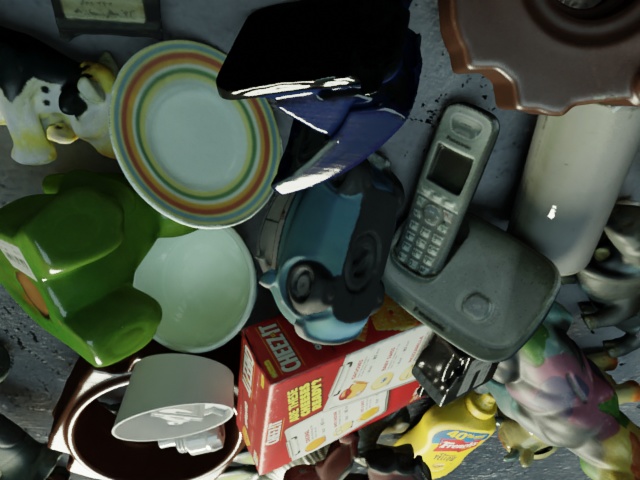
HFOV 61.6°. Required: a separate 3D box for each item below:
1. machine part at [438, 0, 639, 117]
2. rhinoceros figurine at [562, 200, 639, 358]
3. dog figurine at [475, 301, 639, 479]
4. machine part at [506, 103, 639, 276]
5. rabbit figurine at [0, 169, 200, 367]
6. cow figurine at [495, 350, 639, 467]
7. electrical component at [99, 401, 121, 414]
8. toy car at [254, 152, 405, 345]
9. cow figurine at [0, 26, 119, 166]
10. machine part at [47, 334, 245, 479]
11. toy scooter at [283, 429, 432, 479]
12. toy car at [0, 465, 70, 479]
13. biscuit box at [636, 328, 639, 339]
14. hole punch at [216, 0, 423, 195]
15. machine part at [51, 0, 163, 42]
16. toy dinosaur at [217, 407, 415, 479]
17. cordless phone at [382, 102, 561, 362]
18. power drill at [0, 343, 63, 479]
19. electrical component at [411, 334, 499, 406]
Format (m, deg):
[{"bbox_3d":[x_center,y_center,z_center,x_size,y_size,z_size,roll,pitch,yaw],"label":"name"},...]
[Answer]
[{"bbox_3d":[0.153,-0.157,0.309,0.179,0.056,0.179,2,107,7],"label":"machine part"},{"bbox_3d":[0.304,0.041,0.532,0.112,0.073,0.190,-26,130,18],"label":"rhinoceros figurine"},{"bbox_3d":[0.260,0.164,0.536,0.108,0.219,0.191,-36,133,-11],"label":"dog figurine"},{"bbox_3d":[0.206,-0.054,0.437,0.079,0.079,0.242,-4,131,-1],"label":"machine part"},{"bbox_3d":[-0.149,-0.006,0.413,0.159,0.170,0.121,5,124,42],"label":"rabbit figurine"},{"bbox_3d":[0.304,0.227,0.695,0.127,0.085,0.194,-2,135,-11],"label":"cow figurine"},{"bbox_3d":[-0.242,0.242,0.697,0.102,0.045,0.078,8,103,-15],"label":"electrical component"},{"bbox_3d":[-0.001,-0.001,0.444,0.103,0.161,0.109,13,180,34],"label":"toy car"},{"bbox_3d":[-0.197,-0.105,0.369,0.167,0.068,0.098,4,122,-11],"label":"cow figurine"},{"bbox_3d":[-0.175,0.184,0.597,0.201,0.087,0.201,25,116,-23],"label":"machine part"},{"bbox_3d":[0.053,0.267,0.614,0.184,0.075,0.135,11,117,-5],"label":"toy scooter"},{"bbox_3d":[-0.412,0.325,0.728,0.053,0.089,0.201,-19,129,13],"label":"toy car"},{"bbox_3d":[0.400,0.058,0.510,0.203,0.063,0.059,-19,132,-21],"label":"biscuit box"},{"bbox_3d":[0.010,-0.098,0.350,0.116,0.142,0.092,-5,132,19],"label":"hole punch"},{"bbox_3d":[-0.135,-0.186,0.316,0.084,0.039,0.138,1,133,-2],"label":"machine part"},{"bbox_3d":[-0.038,0.295,0.724,0.198,0.105,0.471,36,112,-22],"label":"toy dinosaur"},{"bbox_3d":[0.134,-0.008,0.439,0.089,0.147,0.184,-20,134,-40],"label":"cordless phone"},{"bbox_3d":[-0.417,0.217,0.617,0.232,0.086,0.207,-30,104,15],"label":"power drill"},{"bbox_3d":[0.129,0.122,0.517,0.075,0.048,0.119,-13,132,-32],"label":"electrical component"}]
